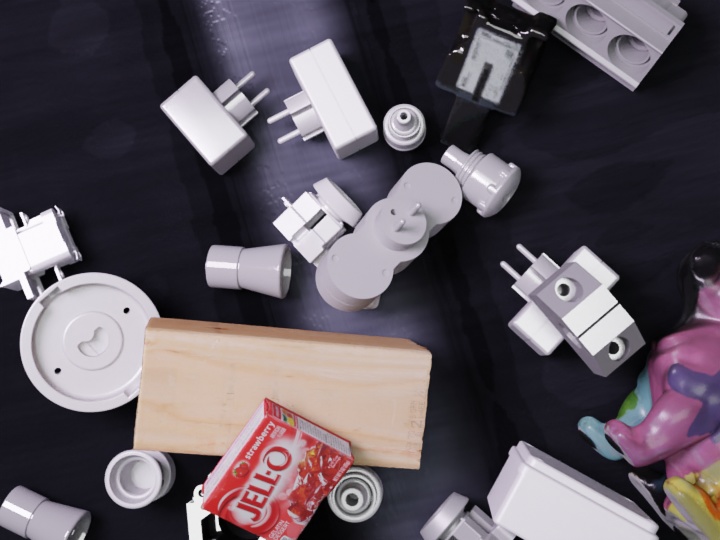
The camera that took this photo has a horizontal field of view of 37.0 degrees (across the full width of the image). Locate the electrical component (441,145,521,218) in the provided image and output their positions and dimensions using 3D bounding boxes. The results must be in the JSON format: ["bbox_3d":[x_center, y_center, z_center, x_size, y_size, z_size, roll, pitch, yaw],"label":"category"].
[{"bbox_3d":[0.094,-0.076,0.862,0.062,0.048,0.048,37,88,12],"label":"electrical component"}]

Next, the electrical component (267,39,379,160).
[{"bbox_3d":[-0.037,-0.129,0.871,0.076,0.047,0.083,-27,84,1],"label":"electrical component"}]

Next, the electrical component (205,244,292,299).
[{"bbox_3d":[-0.091,-0.001,0.867,0.065,0.044,0.044,4,85,8],"label":"electrical component"}]

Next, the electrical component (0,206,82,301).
[{"bbox_3d":[-0.266,-0.017,0.877,0.064,0.042,0.081,-24,85,-3],"label":"electrical component"}]

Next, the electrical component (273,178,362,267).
[{"bbox_3d":[-0.032,-0.041,0.865,0.055,0.048,0.066,-44,84,6],"label":"electrical component"}]

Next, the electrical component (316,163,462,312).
[{"bbox_3d":[0.028,-0.031,0.823,0.052,0.073,0.138,44,66,1],"label":"electrical component"}]

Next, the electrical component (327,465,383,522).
[{"bbox_3d":[-0.004,0.174,0.836,0.043,0.062,0.043,0,85,3],"label":"electrical component"}]

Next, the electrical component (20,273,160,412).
[{"bbox_3d":[-0.214,0.054,0.853,0.108,0.060,0.108,-1,94,-18],"label":"electrical component"}]

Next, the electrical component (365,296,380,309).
[{"bbox_3d":[0.000,0.000,0.864,0.035,0.035,0.061,3,82,3],"label":"electrical component"}]

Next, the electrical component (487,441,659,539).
[{"bbox_3d":[0.156,0.182,0.804,0.109,0.109,0.056,29,90,5],"label":"electrical component"}]

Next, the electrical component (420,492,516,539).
[{"bbox_3d":[0.081,0.206,0.834,0.055,0.048,0.066,41,114,9],"label":"electrical component"}]

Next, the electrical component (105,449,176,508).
[{"bbox_3d":[-0.172,0.162,0.849,0.045,0.055,0.045,0,85,3],"label":"electrical component"}]

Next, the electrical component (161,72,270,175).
[{"bbox_3d":[-0.109,-0.129,0.875,0.077,0.047,0.065,-41,84,-1],"label":"electrical component"}]

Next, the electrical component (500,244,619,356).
[{"bbox_3d":[0.146,0.012,0.849,0.076,0.047,0.083,43,89,6],"label":"electrical component"}]

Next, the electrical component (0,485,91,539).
[{"bbox_3d":[-0.254,0.200,0.858,0.065,0.044,0.044,23,87,9],"label":"electrical component"}]

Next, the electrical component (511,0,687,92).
[{"bbox_3d":[0.192,-0.210,0.854,0.121,0.078,0.063,37,58,5],"label":"electrical component"}]

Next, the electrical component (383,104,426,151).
[{"bbox_3d":[0.035,-0.116,0.859,0.035,0.061,0.035,0,85,3],"label":"electrical component"}]
